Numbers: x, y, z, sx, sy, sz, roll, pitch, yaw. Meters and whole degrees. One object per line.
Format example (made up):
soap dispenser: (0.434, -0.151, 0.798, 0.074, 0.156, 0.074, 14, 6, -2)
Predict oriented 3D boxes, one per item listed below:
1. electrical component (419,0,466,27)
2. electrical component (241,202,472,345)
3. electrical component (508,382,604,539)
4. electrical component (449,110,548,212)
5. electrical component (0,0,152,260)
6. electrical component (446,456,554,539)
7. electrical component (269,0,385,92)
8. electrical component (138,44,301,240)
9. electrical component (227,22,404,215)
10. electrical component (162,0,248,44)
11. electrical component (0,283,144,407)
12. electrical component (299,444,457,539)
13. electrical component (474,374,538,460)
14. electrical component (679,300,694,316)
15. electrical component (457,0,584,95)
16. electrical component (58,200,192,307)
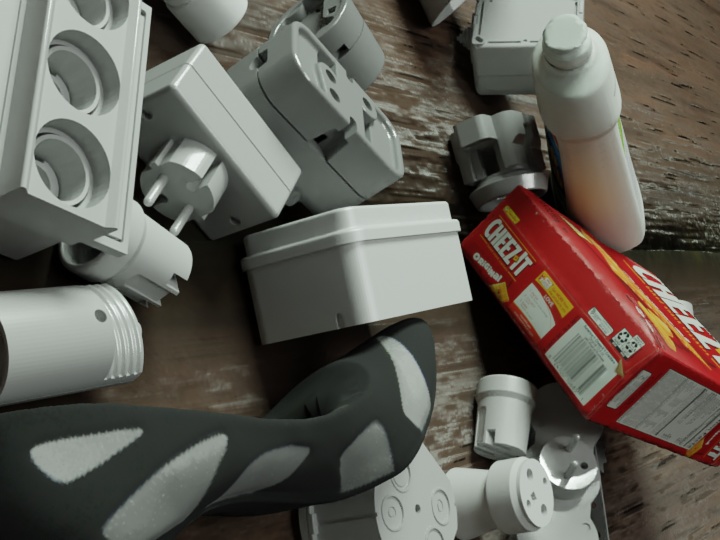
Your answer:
electrical component: (0.078, -0.228, 0.773, 0.064, 0.099, 0.099, 57, 37, -11)
electrical component: (0.000, 0.000, 0.577, 0.113, 0.078, 0.057, -8, 85, -56)
electrical component: (0.130, 0.132, 0.694, 0.073, 0.052, 0.138, 99, 3, -53)
electrical component: (0.102, -0.076, 0.772, 0.078, 0.058, 0.057, 0, 73, -55)
electrical component: (-0.130, -0.070, 0.437, 0.079, 0.063, 0.121, 27, 55, -46)
electrical component: (0.083, 0.138, 0.652, 0.045, 0.055, 0.045, 27, 54, -46)
electrical component: (-0.018, -0.129, 0.630, 0.047, 0.055, 0.055, 49, 41, -37)
electrical component: (-0.080, -0.048, 0.513, 0.083, 0.047, 0.075, 52, 40, -27)
electrical component: (-0.028, -0.075, 0.574, 0.095, 0.059, 0.053, 44, 26, -33)
electrical component: (-0.089, -0.149, 0.551, 0.065, 0.044, 0.044, 47, 42, -40)
electrical component: (-0.119, 0.028, 0.427, 0.081, 0.043, 0.043, -5, 80, -55)
electrical component: (0.010, 0.127, 0.558, 0.080, 0.051, 0.080, 28, 54, -46)
electrical component: (0.094, 0.097, 0.700, 0.040, 0.040, 0.046, 38, 53, -40)
electrical component: (0.283, 0.072, 0.973, 0.043, 0.043, 0.081, 28, 54, -46)
electrical component: (0.123, -0.171, 0.824, 0.061, 0.096, 0.061, 75, 21, -53)
electrical component: (-0.102, -0.008, 0.472, 0.046, 0.040, 0.040, 38, 47, -46)
